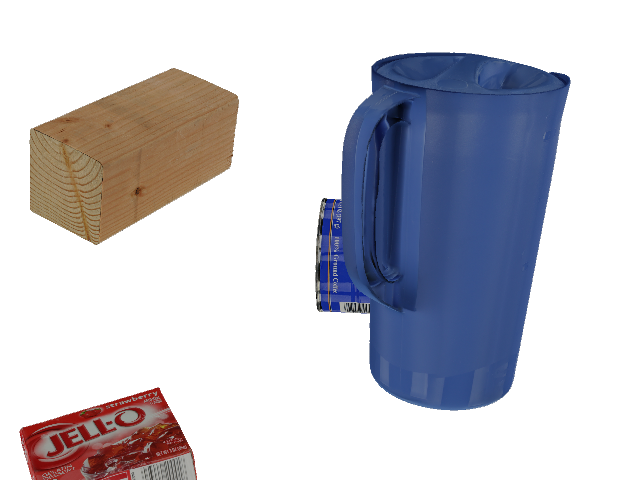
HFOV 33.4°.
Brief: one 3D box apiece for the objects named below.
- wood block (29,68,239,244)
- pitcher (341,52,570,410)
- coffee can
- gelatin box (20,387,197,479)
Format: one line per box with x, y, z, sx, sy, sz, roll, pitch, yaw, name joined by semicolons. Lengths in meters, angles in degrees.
-0.179;-0.089;1.052;0.090;0.091;0.205;26;36;22;wood block
0.087;-0.005;0.752;0.149;0.243;0.145;3;20;1;pitcher
0.070;0.016;0.941;0.140;0.103;0.102;2;0;6;coffee can
-0.125;0.126;0.626;0.089;0.030;0.073;-14;27;-18;gelatin box
